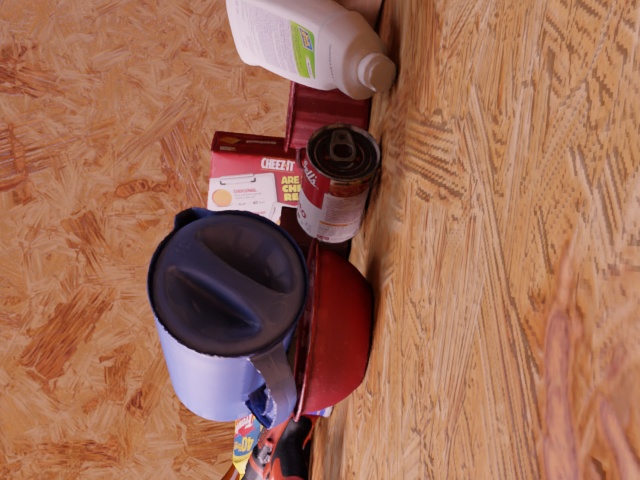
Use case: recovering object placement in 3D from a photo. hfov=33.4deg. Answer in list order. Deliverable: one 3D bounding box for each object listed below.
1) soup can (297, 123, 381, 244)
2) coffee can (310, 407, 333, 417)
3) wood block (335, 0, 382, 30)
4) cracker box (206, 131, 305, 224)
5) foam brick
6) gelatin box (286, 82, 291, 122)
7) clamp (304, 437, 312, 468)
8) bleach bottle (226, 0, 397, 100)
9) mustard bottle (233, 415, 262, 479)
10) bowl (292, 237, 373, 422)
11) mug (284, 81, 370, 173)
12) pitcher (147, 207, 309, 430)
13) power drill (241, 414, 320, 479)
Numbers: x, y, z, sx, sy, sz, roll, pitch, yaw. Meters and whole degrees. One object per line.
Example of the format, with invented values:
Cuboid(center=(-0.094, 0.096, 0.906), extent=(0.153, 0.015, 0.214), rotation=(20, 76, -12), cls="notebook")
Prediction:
Cuboid(center=(0.016, -0.051, 1.003), extent=(0.102, 0.068, 0.068), rotation=(101, 174, -54), cls="soup can")
Cuboid(center=(-0.054, 0.132, 1.149), extent=(0.103, 0.140, 0.103), rotation=(-174, 91, -86), cls="coffee can")
Cuboid(center=(0.018, -0.266, 1.144), extent=(0.206, 0.090, 0.090), rotation=(105, 170, -65), cls="wood block")
Cuboid(center=(-0.061, -0.021, 1.326), extent=(0.072, 0.164, 0.214), rotation=(-94, 11, -60), cls="cracker box")
Cuboid(center=(-0.008, 0.001, 1.164), extent=(0.053, 0.078, 0.051), rotation=(99, 175, -50), cls="foam brick")
Cuboid(center=(-0.021, -0.201, 1.379), extent=(0.089, 0.030, 0.073), rotation=(-75, -5, -55), cls="gelatin box")
Cuboid(center=(-0.039, 0.329, 1.314), extent=(0.120, 0.039, 0.171), rotation=(128, 155, -63), cls="clamp")
Cuboid(center=(-0.005, -0.185, 1.013), extent=(0.251, 0.068, 0.102), rotation=(40, 151, 50), cls="bleach bottle")
Cuboid(center=(-0.076, 0.234, 1.351), extent=(0.096, 0.058, 0.191), rotation=(-22, 61, 58), cls="mustard bottle")
Cuboid(center=(0.012, 0.080, 0.933), extent=(0.162, 0.055, 0.162), rotation=(-174, 91, -86), cls="bowl")
Cuboid(center=(0.007, -0.123, 1.128), extent=(0.093, 0.081, 0.117), rotation=(152, 125, -85), cls="mug")
Cuboid(center=(-0.081, 0.091, 0.967), extent=(0.243, 0.145, 0.149), rotation=(101, -176, -64), cls="pitcher")
Cuboid(center=(-0.051, 0.283, 1.203), extent=(0.187, 0.057, 0.185), rotation=(-99, 32, -64), cls="power drill")
